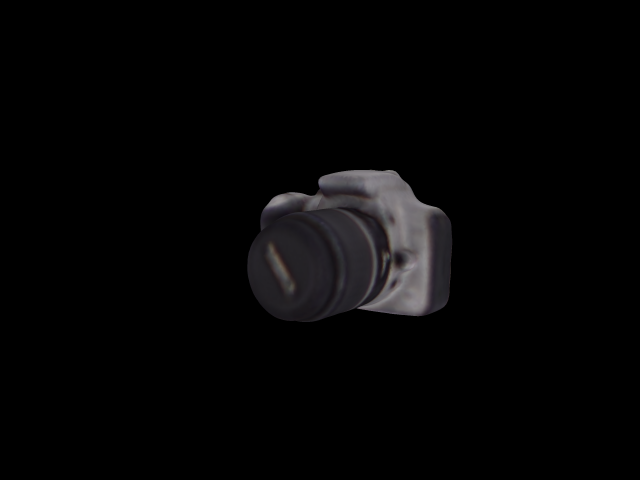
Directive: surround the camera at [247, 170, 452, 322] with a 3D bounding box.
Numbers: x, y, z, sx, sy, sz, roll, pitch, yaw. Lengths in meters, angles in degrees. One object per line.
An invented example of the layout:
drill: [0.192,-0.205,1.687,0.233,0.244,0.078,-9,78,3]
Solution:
camera: [0.004,0.001,0.400,0.142,0.101,0.137,5,8,36]
